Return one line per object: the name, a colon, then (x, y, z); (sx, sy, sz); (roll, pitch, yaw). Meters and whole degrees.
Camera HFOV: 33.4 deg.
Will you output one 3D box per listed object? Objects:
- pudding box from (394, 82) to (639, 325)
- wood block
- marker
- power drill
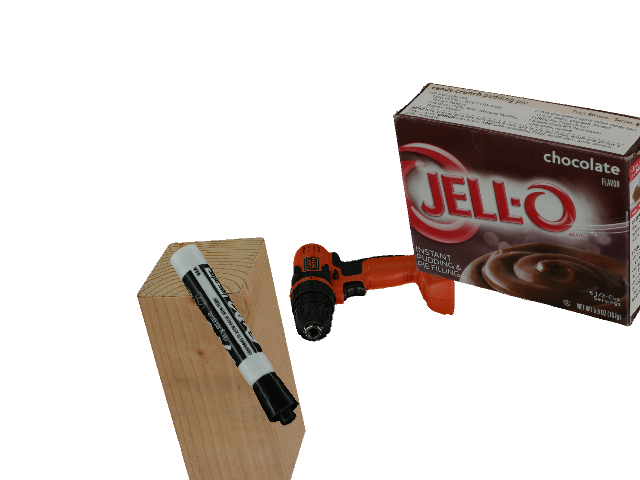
pudding box: (0.093, -0.018, 0.483); (0.114, 0.090, 0.039); (13, 44, 31)
wood block: (-0.081, 0.111, 0.924); (0.090, 0.206, 0.090); (-3, 28, 15)
marker: (-0.049, 0.054, 0.611); (0.020, 0.121, 0.020); (-30, -22, -14)
power drill: (0.058, 0.055, 1.235); (0.187, 0.057, 0.184); (-2, 28, 0)
